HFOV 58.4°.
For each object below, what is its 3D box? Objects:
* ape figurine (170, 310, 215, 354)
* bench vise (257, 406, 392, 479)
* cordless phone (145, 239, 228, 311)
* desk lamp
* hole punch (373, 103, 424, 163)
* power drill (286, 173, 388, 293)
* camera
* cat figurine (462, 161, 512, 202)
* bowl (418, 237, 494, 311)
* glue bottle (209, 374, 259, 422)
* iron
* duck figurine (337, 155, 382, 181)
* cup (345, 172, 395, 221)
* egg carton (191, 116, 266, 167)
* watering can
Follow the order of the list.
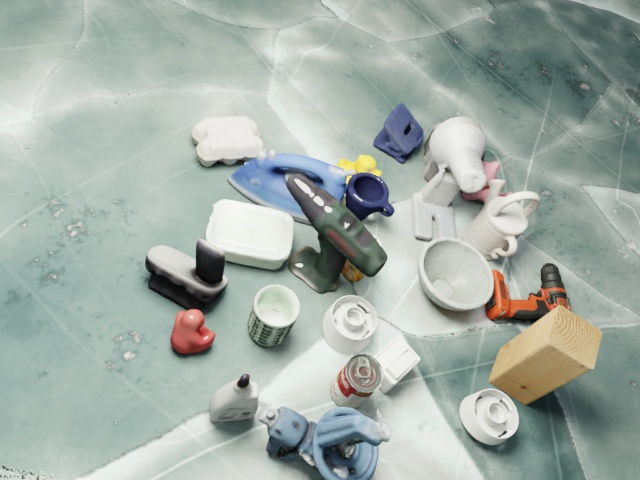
[{"bbox_3d":[-0.218,0.149,0.975,0.076,0.092,0.077,-28,70,-30],"label":"ape figurine"},{"bbox_3d":[0.010,0.308,0.868,0.208,0.219,0.121,9,56,-13],"label":"bench vise"},{"bbox_3d":[-0.226,0.033,0.990,0.147,0.185,0.094,26,54,-1],"label":"cordless phone"},{"bbox_3d":[0.288,-0.131,1.247,0.118,0.213,0.203,10,56,-12],"label":"desk lamp"},{"bbox_3d":[0.198,-0.258,1.375,0.101,0.091,0.109,33,54,4],"label":"hole punch"},{"bbox_3d":[0.010,0.004,1.072,0.229,0.208,0.076,37,55,7],"label":"power drill"},{"bbox_3d":[0.328,-0.208,1.379,0.137,0.100,0.143,15,55,-8],"label":"camera"},{"bbox_3d":[0.391,-0.131,1.340,0.127,0.117,0.067,45,56,13],"label":"cat figurine"},{"bbox_3d":[0.270,0.082,1.189,0.168,0.074,0.167,9,56,-13],"label":"bowl"},{"bbox_3d":[-0.127,0.243,0.894,0.078,0.173,0.037,1,58,-17],"label":"glue bottle"},{"bbox_3d":[-0.056,-0.130,1.178,0.258,0.141,0.118,15,55,-9],"label":"iron"},{"bbox_3d":[0.090,-0.157,1.277,0.104,0.086,0.078,33,54,4],"label":"duck figurine"},{"bbox_3d":[0.101,-0.075,1.223,0.117,0.095,0.092,40,55,10],"label":"cup"},{"bbox_3d":[-0.196,-0.212,1.229,0.151,0.069,0.107,-9,61,-23],"label":"egg carton"},{"bbox_3d":[0.395,-0.052,1.243,0.101,0.194,0.172,-17,65,-27],"label":"watering can"}]
